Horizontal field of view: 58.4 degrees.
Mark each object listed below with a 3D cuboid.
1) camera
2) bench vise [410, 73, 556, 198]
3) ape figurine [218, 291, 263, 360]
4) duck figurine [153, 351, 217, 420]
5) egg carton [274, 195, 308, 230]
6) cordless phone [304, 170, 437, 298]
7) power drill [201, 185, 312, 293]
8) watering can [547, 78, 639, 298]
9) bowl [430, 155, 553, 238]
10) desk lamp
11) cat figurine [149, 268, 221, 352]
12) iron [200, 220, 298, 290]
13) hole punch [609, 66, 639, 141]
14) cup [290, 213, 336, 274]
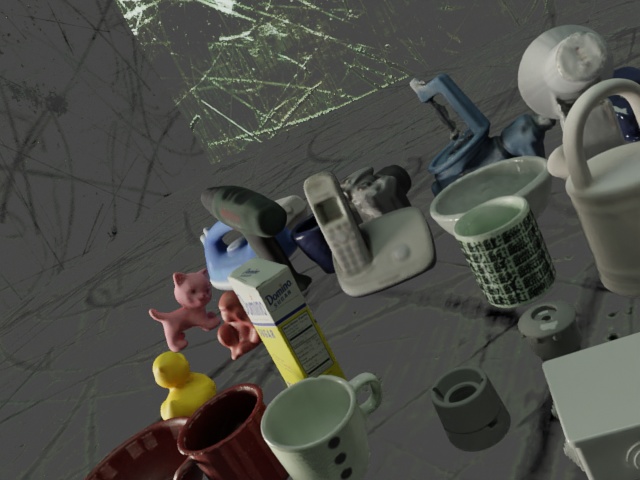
[{"bbox_3d":[0.112,-0.093,1.066,0.137,0.101,0.142,-38,19,-26],"label":"camera"},{"bbox_3d":[0.244,-0.177,0.894,0.207,0.220,0.121,-25,18,13],"label":"bench vise"},{"bbox_3d":[-0.118,0.117,0.844,0.077,0.092,0.076,-14,23,39],"label":"ape figurine"},{"bbox_3d":[-0.188,0.190,0.757,0.077,0.086,0.104,-27,17,5],"label":"duck figurine"},{"bbox_3d":[-0.096,-0.043,1.302,0.107,0.069,0.150,-13,23,42],"label":"egg carton"},{"bbox_3d":[0.067,-0.023,0.793,0.147,0.185,0.094,-23,18,17],"label":"cordless phone"},{"bbox_3d":[-0.107,0.001,0.960,0.076,0.209,0.228,-37,19,-25],"label":"power drill"},{"bbox_3d":[0.278,-0.053,0.533,0.101,0.194,0.172,-37,19,-24],"label":"watering can"},{"bbox_3d":[0.237,-0.043,0.771,0.167,0.075,0.167,-26,17,9],"label":"bowl"},{"bbox_3d":[0.337,-0.164,0.721,0.117,0.214,0.203,-23,18,18],"label":"desk lamp"},{"bbox_3d":[-0.234,0.111,1.001,0.128,0.118,0.067,-34,18,-15],"label":"cat figurine"},{"bbox_3d":[-0.164,0.013,1.129,0.257,0.142,0.119,-15,22,38],"label":"iron"},{"bbox_3d":[0.465,-0.207,0.852,0.109,0.091,0.101,-32,18,-9],"label":"hole punch"},{"bbox_3d":[0.009,0.003,0.963,0.091,0.095,0.117,-28,17,3],"label":"cup"}]
